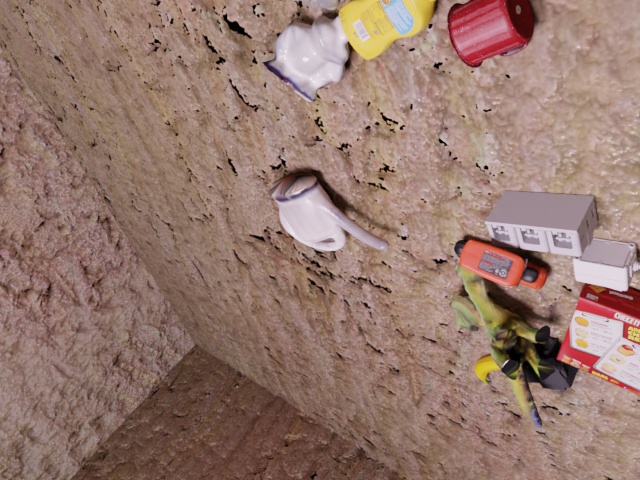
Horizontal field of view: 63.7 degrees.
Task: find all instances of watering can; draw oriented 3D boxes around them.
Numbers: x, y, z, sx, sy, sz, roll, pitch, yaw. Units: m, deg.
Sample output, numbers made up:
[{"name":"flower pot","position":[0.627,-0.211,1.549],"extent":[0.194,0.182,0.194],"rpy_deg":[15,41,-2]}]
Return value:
[{"name":"watering can","position":[0.004,-0.063,1.247],"extent":[0.347,0.106,0.221],"rpy_deg":[3,131,50]}]

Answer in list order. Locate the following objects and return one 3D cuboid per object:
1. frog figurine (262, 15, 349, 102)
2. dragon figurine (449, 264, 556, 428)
[{"name":"frog figurine","position":[-0.005,-0.345,0.926],"extent":[0.138,0.124,0.157],"rpy_deg":[47,115,8]},{"name":"dragon figurine","position":[0.378,0.208,1.133],"extent":[0.246,0.123,0.402],"rpy_deg":[45,155,60]}]
